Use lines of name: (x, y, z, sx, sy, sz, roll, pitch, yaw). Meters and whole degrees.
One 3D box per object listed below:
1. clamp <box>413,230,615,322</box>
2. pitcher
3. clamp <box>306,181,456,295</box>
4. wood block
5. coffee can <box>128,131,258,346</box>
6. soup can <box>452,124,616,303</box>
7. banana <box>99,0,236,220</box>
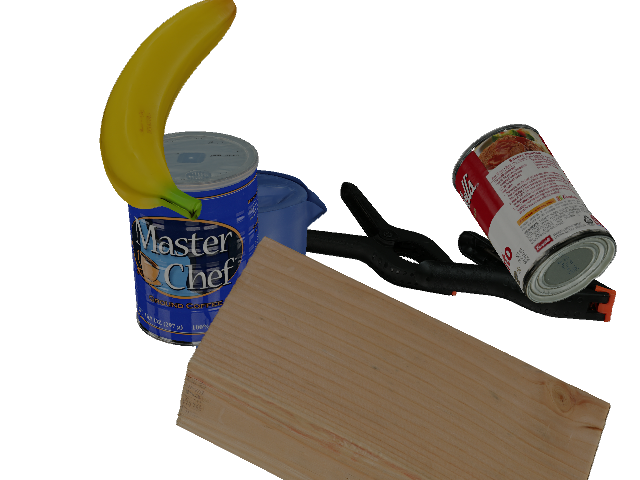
clamp: (0.180, 0.031, 0.962, 0.171, 0.039, 0.120, 16, 29, 15)
pitcher: (-0.088, 0.054, 1.124, 0.149, 0.243, 0.144, 21, 30, 40)
clamp: (0.065, 0.009, 1.251, 0.210, 0.036, 0.164, 32, 38, 23)
wood block: (0.036, 0.095, 0.582, 0.206, 0.090, 0.090, 26, -33, 4)
coffee can: (-0.099, -0.003, 0.843, 0.103, 0.140, 0.103, 0, 27, 0)
soup can: (0.140, -0.018, 0.703, 0.068, 0.102, 0.068, -18, -36, -14)
banana: (-0.096, -0.085, 0.657, 0.069, 0.197, 0.037, 7, -39, -3)
